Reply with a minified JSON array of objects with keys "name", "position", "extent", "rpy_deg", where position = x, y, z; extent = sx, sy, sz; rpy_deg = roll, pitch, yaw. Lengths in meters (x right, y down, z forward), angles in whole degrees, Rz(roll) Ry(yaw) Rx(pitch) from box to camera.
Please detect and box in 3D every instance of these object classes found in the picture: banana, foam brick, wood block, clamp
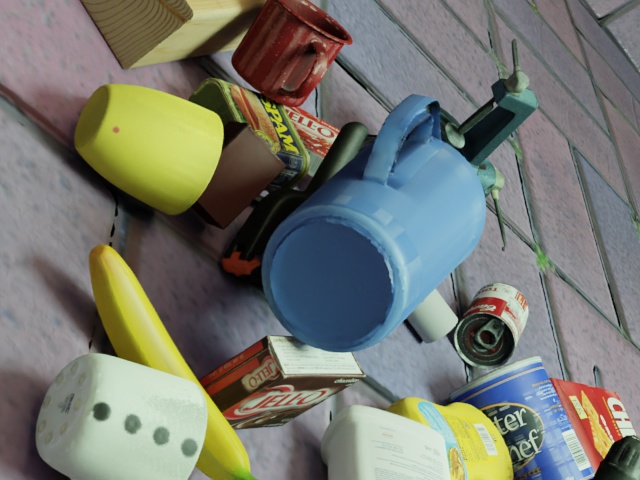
[{"name":"banana","position":[-0.100,0.093,0.724],"extent":[0.037,0.070,0.198],"rpy_deg":[-31,82,-37]},{"name":"foam brick","position":[-0.077,-0.055,0.885],"extent":[0.051,0.078,0.053],"rpy_deg":[47,-10,-20]},{"name":"wood block","position":[-0.121,-0.230,1.000],"extent":[0.091,0.090,0.205],"rpy_deg":[59,27,0]},{"name":"clamp","position":[-0.006,0.001,0.965],"extent":[0.209,0.036,0.164],"rpy_deg":[-35,119,-45]}]

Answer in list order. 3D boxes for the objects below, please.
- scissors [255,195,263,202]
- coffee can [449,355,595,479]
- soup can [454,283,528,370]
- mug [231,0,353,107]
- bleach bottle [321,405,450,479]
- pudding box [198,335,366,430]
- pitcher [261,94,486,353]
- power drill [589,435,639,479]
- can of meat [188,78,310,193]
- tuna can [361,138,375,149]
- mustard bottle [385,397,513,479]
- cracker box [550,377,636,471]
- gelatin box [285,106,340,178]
[{"name":"scissors","position":[0.003,0.008,1.039],"extent":[0.201,0.016,0.096],"rpy_deg":[13,51,-54]},{"name":"coffee can","position":[0.205,0.201,1.077],"extent":[0.102,0.103,0.140],"rpy_deg":[4,58,-58]},{"name":"soup can","position":[0.196,0.096,1.212],"extent":[0.068,0.069,0.102],"rpy_deg":[56,26,-4]},{"name":"mug","position":[-0.025,-0.172,0.989],"extent":[0.093,0.082,0.117],"rpy_deg":[20,25,-37]},{"name":"bleach bottle","position":[0.053,0.232,0.769],"extent":[0.102,0.068,0.251],"rpy_deg":[19,31,-11]},{"name":"pudding box","position":[-0.034,0.106,0.790],"extent":[0.113,0.090,0.039],"rpy_deg":[7,55,-57]},{"name":"pitcher","position":[0.046,-0.011,0.833],"extent":[0.149,0.145,0.242],"rpy_deg":[58,23,-3]},{"name":"power drill","position":[0.262,0.281,1.003],"extent":[0.057,0.184,0.187],"rpy_deg":[27,-11,28]},{"name":"can of meat","position":[-0.068,-0.095,0.977],"extent":[0.083,0.058,0.102],"rpy_deg":[10,47,-52]},{"name":"tuna can","position":[0.032,-0.066,1.088],"extent":[0.033,0.086,0.086],"rpy_deg":[53,27,-12]},{"name":"mustard bottle","position":[0.101,0.189,0.963],"extent":[0.191,0.058,0.096],"rpy_deg":[18,41,-52]},{"name":"cracker box","position":[0.316,0.253,1.243],"extent":[0.213,0.072,0.164],"rpy_deg":[18,47,-53]},{"name":"gelatin box","position":[-0.019,-0.102,1.063],"extent":[0.089,0.030,0.073],"rpy_deg":[29,31,3]}]
